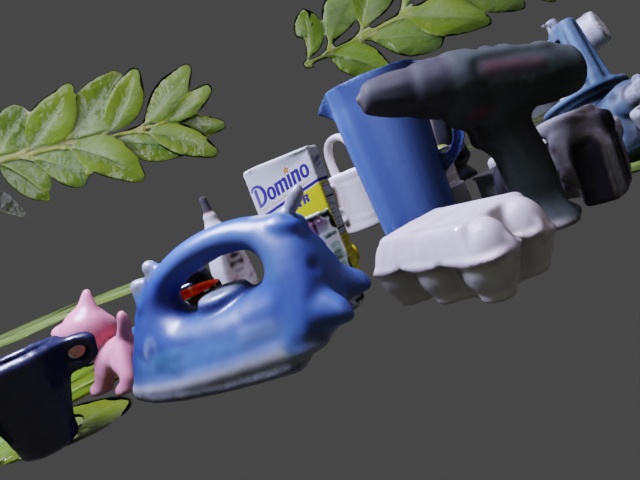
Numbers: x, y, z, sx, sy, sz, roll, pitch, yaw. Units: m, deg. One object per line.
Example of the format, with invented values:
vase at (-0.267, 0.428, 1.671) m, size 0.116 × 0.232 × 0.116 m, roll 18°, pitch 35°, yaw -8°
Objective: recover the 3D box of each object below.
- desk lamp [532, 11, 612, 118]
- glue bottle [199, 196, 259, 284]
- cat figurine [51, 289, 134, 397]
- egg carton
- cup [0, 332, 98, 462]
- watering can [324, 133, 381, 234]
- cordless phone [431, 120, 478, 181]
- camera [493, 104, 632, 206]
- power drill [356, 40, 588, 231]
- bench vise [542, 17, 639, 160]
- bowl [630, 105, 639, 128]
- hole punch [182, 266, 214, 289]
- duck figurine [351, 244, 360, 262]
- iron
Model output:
desk lamp at (0.417, -0.247, 0.946) m, size 0.202 × 0.213 × 0.118 m, roll -17°, pitch 9°, yaw 38°
glue bottle at (-0.158, 0.011, 0.927) m, size 0.037 × 0.173 × 0.078 m, roll -18°, pitch 8°, yaw 29°
cat figurine at (-0.246, 0.112, 0.650) m, size 0.127 × 0.118 × 0.067 m, roll -16°, pitch 9°, yaw 40°
egg carton at (0.122, 0.010, 0.496) m, size 0.107 × 0.069 × 0.150 m, roll -27°, pitch 8°, yaw -35°
cup at (-0.248, 0.143, 0.522) m, size 0.118 × 0.095 × 0.091 m, roll -23°, pitch 7°, yaw -11°
watering can at (0.068, -0.122, 1.151) m, size 0.100 × 0.194 × 0.173 m, roll -17°, pitch 9°, yaw 34°
cordless phone at (0.255, -0.204, 1.240) m, size 0.094 × 0.185 × 0.148 m, roll -16°, pitch 9°, yaw 37°
camera at (0.279, -0.094, 0.670) m, size 0.136 × 0.101 × 0.143 m, roll -17°, pitch 9°, yaw 35°
power drill at (0.174, -0.099, 0.584) m, size 0.229 × 0.208 × 0.075 m, roll -23°, pitch 7°, yaw -7°
bench vise at (0.391, -0.221, 0.797) m, size 0.122 × 0.220 × 0.207 m, roll -24°, pitch 7°, yaw -17°
bowl at (0.435, -0.136, 0.621) m, size 0.167 × 0.075 × 0.167 m, roll -22°, pitch 7°, yaw 3°
hole punch at (-0.199, 0.086, 0.821) m, size 0.109 × 0.091 × 0.101 m, roll -23°, pitch 7°, yaw -8°
duck figurine at (0.008, 0.003, 0.833) m, size 0.078 × 0.086 × 0.104 m, roll -25°, pitch 8°, yaw -21°
iron at (-0.093, 0.054, 0.521) m, size 0.257 × 0.141 × 0.119 m, roll -20°, pitch 7°, yaw 18°
